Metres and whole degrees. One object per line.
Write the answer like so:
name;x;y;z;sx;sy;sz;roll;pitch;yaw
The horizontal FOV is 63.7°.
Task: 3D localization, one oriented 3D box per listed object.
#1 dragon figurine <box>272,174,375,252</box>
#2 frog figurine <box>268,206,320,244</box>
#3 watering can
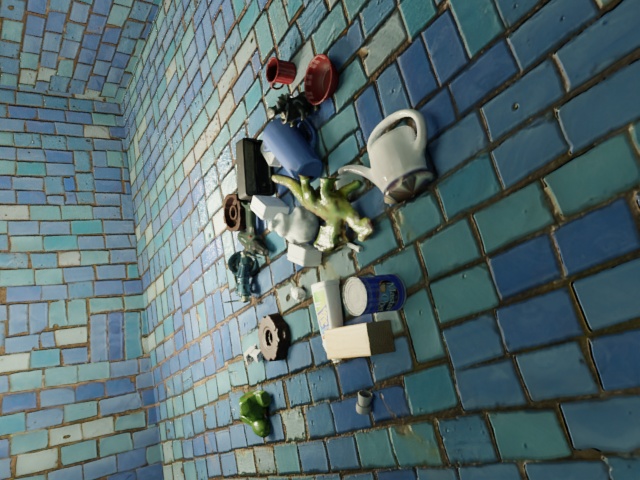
dragon figurine;0.005;-0.080;1.588;0.411;0.123;0.241;9;101;40
frog figurine;-0.085;-0.052;1.713;0.125;0.160;0.134;58;135;35
watering can;0.177;-0.196;1.381;0.342;0.104;0.228;-40;59;47
